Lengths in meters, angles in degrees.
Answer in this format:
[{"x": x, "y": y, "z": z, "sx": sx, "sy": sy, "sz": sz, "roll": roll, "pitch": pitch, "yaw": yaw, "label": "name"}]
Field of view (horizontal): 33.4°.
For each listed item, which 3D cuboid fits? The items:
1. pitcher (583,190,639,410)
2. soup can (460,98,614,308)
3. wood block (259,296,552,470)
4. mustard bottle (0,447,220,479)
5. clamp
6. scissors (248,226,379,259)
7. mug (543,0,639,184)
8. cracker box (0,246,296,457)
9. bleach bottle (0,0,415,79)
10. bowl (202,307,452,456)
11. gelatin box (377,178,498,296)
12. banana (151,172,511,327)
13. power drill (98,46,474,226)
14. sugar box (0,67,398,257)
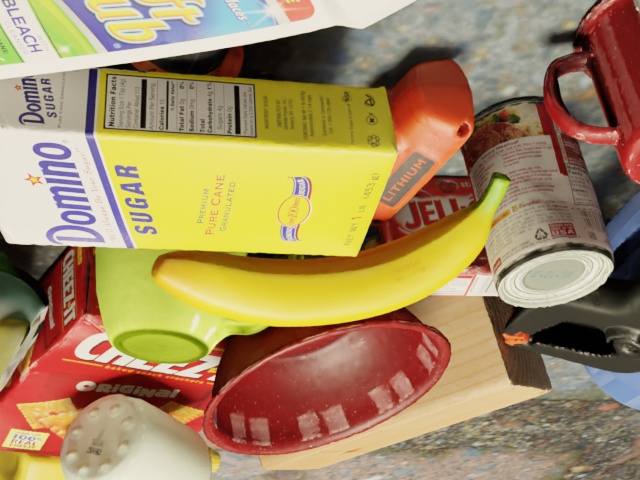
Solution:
[{"x": 0.256, "y": 0.024, "z": 0.703, "sx": 0.144, "sy": 0.149, "sz": 0.243, "roll": -43, "pitch": 169, "yaw": -31, "label": "pitcher"}, {"x": 0.123, "y": -0.021, "z": 0.614, "sx": 0.068, "sy": 0.102, "sz": 0.068, "roll": -6, "pitch": 150, "yaw": -4, "label": "soup can"}, {"x": 0.053, "y": 0.101, "z": 0.800, "sx": 0.206, "sy": 0.090, "sz": 0.090, "roll": -24, "pitch": 159, "yaw": 25, "label": "wood block"}, {"x": -0.171, "y": 0.180, "z": 0.895, "sx": 0.191, "sy": 0.096, "sz": 0.058, "roll": 12, "pitch": 102, "yaw": -32, "label": "mustard bottle"}, {"x": 0.203, "y": 0.056, "z": 0.650, "sx": 0.164, "sy": 0.036, "sz": 0.210, "roll": 38, "pitch": 154, "yaw": -23, "label": "clamp"}, {"x": -0.005, "y": 0.001, "z": 0.704, "sx": 0.201, "sy": 0.016, "sz": 0.096, "roll": 11, "pitch": 143, "yaw": -30, "label": "scissors"}, {"x": 0.174, "y": -0.078, "z": 0.550, "sx": 0.117, "sy": 0.081, "sz": 0.093, "roll": -6, "pitch": 149, "yaw": -3, "label": "mug"}, {"x": -0.141, "y": 0.091, "z": 0.769, "sx": 0.163, "sy": 0.072, "sz": 0.214, "roll": 15, "pitch": 142, "yaw": -33, "label": "cracker box"}, {"x": -0.056, "y": -0.117, "z": 0.395, "sx": 0.251, "sy": 0.068, "sz": 0.102, "roll": -5, "pitch": 137, "yaw": 14, "label": "bleach bottle"}, {"x": -0.002, "y": 0.075, "z": 0.673, "sx": 0.162, "sy": 0.055, "sz": 0.162, "roll": -15, "pitch": 148, "yaw": -10, "label": "bowl"}, {"x": 0.081, "y": -0.003, "z": 0.663, "sx": 0.089, "sy": 0.073, "sz": 0.030, "roll": 0, "pitch": 148, "yaw": -13, "label": "gelatin box"}, {"x": 0.010, "y": 0.014, "z": 0.583, "sx": 0.197, "sy": 0.037, "sz": 0.069, "roll": -15, "pitch": 113, "yaw": -8, "label": "banana"}, {"x": -0.018, "y": -0.076, "z": 0.538, "sx": 0.187, "sy": 0.057, "sz": 0.185, "roll": 12, "pitch": 144, "yaw": -27, "label": "power drill"}, {"x": -0.060, "y": -0.034, "z": 0.497, "sx": 0.176, "sy": 0.048, "sz": 0.093, "roll": 0, "pitch": 148, "yaw": -11, "label": "sugar box"}]
